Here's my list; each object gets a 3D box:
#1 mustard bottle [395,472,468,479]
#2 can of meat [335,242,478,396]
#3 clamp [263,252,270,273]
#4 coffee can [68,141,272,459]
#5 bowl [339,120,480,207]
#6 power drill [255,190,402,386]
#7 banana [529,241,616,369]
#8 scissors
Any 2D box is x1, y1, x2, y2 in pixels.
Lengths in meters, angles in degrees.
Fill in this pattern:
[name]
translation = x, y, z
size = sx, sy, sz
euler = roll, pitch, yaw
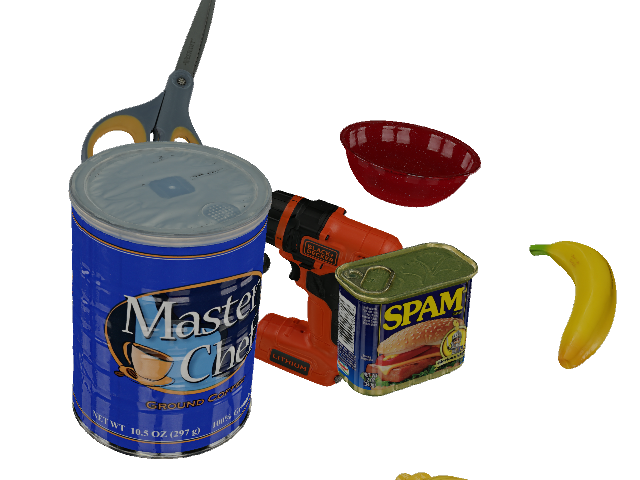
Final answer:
[mustard bottle]
translation = 0.125, 0.249, 0.902
size = 0.096, 0.058, 0.192
euler = -18, 27, -28
[can of meat]
translation = 0.061, 0.057, 0.776
size = 0.101, 0.084, 0.058
euler = -13, 30, -27
[clamp]
translation = -0.130, 0.060, 1.250
size = 0.120, 0.039, 0.171
euler = -4, 38, 15
[coffee can]
translation = -0.083, 0.031, 0.577
size = 0.102, 0.140, 0.103
euler = 5, 30, -3
[bowl]
translation = 0.096, -0.082, 1.209
size = 0.162, 0.055, 0.162
euler = 9, 27, -5
[power drill]
translation = -0.024, 0.041, 1.011
size = 0.184, 0.188, 0.057
euler = 22, 42, 14
[banana]
translation = 0.246, 0.052, 1.008
size = 0.070, 0.037, 0.197
euler = -28, 25, 17
[scissors]
translation = -0.120, -0.108, 0.766
size = 0.096, 0.202, 0.016
euler = 6, -27, -19
